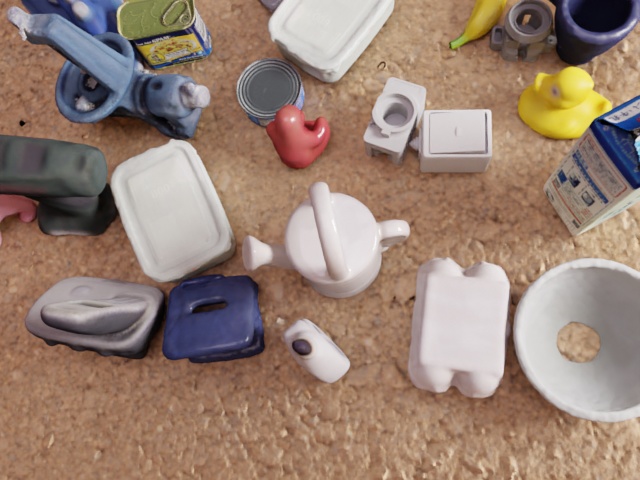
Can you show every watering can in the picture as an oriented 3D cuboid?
[{"bbox_3d":[0.006,0.004,0.611,0.173,0.101,0.194,-32,-15,-1],"label":"watering can"}]

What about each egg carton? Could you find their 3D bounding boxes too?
[{"bbox_3d":[0.155,0.096,0.636,0.107,0.150,0.069,5,-12,8],"label":"egg carton"}]

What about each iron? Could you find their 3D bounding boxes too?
[{"bbox_3d":[-0.336,-0.330,0.759,0.118,0.258,0.141,-41,-14,-3],"label":"iron"}]

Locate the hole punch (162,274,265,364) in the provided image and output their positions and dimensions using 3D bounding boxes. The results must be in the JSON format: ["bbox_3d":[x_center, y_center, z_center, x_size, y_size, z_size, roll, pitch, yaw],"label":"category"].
[{"bbox_3d":[-0.125,0.089,0.662,0.108,0.101,0.091,-10,-14,5],"label":"hole punch"}]

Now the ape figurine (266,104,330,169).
[{"bbox_3d":[-0.031,-0.134,0.701,0.077,0.076,0.092,17,-10,11],"label":"ape figurine"}]

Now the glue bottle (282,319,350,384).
[{"bbox_3d":[-0.009,0.114,0.599,0.037,0.078,0.173,-43,-15,-4],"label":"glue bottle"}]

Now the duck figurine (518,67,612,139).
[{"bbox_3d":[0.293,-0.168,0.671,0.104,0.077,0.086,17,-10,11],"label":"duck figurine"}]

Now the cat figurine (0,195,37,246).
[{"bbox_3d":[-0.442,-0.031,0.715,0.067,0.128,0.118,43,-5,14],"label":"cat figurine"}]

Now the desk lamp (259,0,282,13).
[{"bbox_3d":[-0.030,-0.429,0.706,0.203,0.118,0.214,-44,-15,-4],"label":"desk lamp"}]

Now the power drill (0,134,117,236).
[{"bbox_3d":[-0.341,-0.064,0.663,0.229,0.075,0.208,0,-13,7],"label":"power drill"}]

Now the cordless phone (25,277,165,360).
[{"bbox_3d":[-0.269,0.078,0.633,0.147,0.094,0.185,5,-12,8],"label":"cordless phone"}]

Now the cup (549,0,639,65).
[{"bbox_3d":[0.308,-0.261,0.687,0.117,0.092,0.095,38,-6,14],"label":"cup"}]

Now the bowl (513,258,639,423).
[{"bbox_3d":[0.286,0.107,0.614,0.167,0.167,0.075,0,-13,7],"label":"bowl"}]

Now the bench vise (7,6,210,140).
[{"bbox_3d":[-0.241,-0.207,0.678,0.207,0.121,0.220,-7,-14,6],"label":"bench vise"}]
